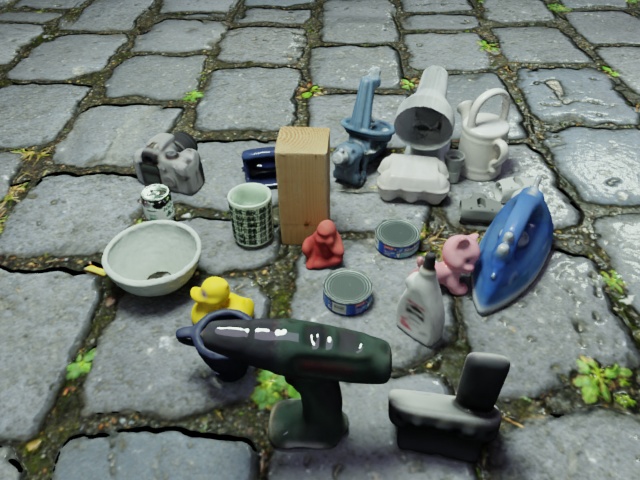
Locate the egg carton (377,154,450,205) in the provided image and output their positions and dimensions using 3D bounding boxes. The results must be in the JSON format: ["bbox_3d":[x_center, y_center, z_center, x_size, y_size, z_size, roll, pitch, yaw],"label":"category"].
[{"bbox_3d":[0.193,-0.127,1.192,0.150,0.069,0.107,4,41,5],"label":"egg carton"}]

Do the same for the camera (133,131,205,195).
[{"bbox_3d":[-0.310,-0.183,1.235,0.143,0.101,0.137,14,43,16],"label":"camera"}]

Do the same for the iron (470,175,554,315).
[{"bbox_3d":[0.333,0.001,0.988,0.118,0.141,0.259,21,45,23],"label":"iron"}]

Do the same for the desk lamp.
[{"bbox_3d":[0.227,-0.245,1.218,0.117,0.214,0.203,10,42,12],"label":"desk lamp"}]

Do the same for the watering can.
[{"bbox_3d":[0.346,-0.235,1.221,0.101,0.194,0.172,-30,49,-30],"label":"watering can"}]

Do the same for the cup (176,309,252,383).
[{"bbox_3d":[-0.148,0.163,0.840,0.117,0.095,0.091,2,41,2],"label":"cup"}]

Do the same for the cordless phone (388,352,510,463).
[{"bbox_3d":[0.164,0.193,0.734,0.147,0.185,0.094,4,41,6],"label":"cordless phone"}]

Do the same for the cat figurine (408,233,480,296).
[{"bbox_3d":[0.216,0.036,0.967,0.128,0.118,0.067,-12,42,-13],"label":"cat figurine"}]

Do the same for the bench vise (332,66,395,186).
[{"bbox_3d":[0.097,-0.237,1.204,0.121,0.220,0.207,7,42,9],"label":"bench vise"}]

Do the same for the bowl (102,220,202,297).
[{"bbox_3d":[-0.284,0.043,0.994,0.167,0.075,0.167,0,41,0],"label":"bowl"}]

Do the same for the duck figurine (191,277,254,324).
[{"bbox_3d":[-0.160,0.097,0.923,0.104,0.086,0.077,1,41,1],"label":"duck figurine"}]

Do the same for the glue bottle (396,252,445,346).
[{"bbox_3d":[0.157,0.084,0.870,0.078,0.173,0.037,29,49,30],"label":"glue bottle"}]

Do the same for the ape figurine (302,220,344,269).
[{"bbox_3d":[0.009,0.004,1.025,0.077,0.092,0.076,25,47,27],"label":"ape figurine"}]

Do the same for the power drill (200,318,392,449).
[{"bbox_3d":[-0.026,0.181,0.732,0.229,0.208,0.075,-1,41,0],"label":"power drill"}]

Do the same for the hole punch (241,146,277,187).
[{"bbox_3d":[-0.117,-0.173,1.230,0.108,0.091,0.101,-5,41,-6],"label":"hole punch"}]
